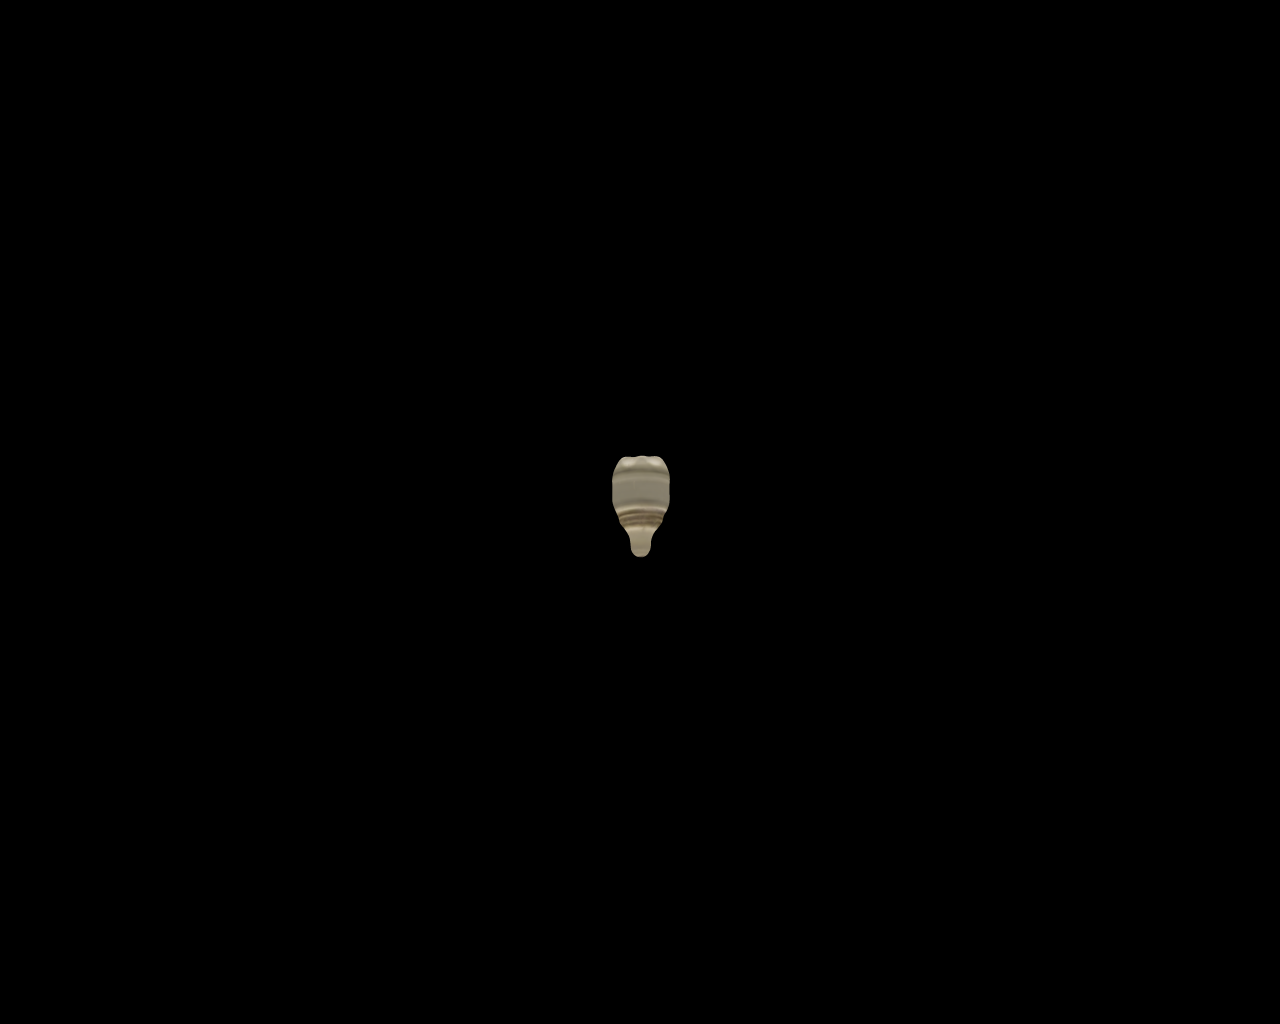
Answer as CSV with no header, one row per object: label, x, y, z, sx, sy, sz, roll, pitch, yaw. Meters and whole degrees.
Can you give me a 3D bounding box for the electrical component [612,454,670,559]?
electrical component,0.001,-0.003,0.650,0.035,0.061,0.035,0,-11,0
